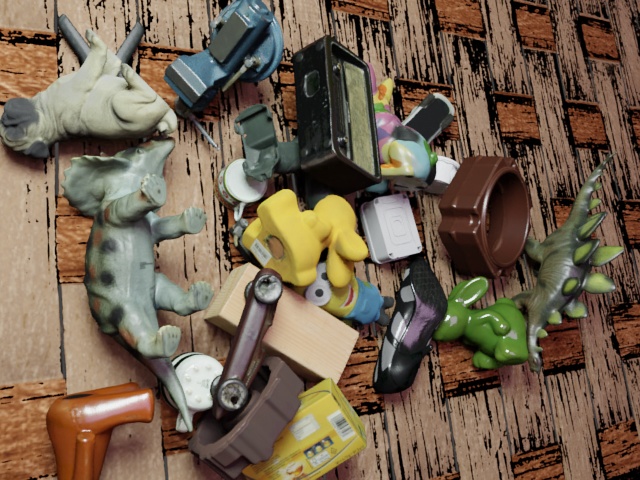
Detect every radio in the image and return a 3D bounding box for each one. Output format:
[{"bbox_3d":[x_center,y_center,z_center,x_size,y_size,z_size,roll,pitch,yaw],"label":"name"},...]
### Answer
[{"bbox_3d":[0.027,-0.199,0.854,0.131,0.073,0.229,20,59,-49],"label":"radio"}]

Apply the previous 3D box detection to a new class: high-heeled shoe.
[{"bbox_3d":[0.148,0.149,0.949,0.086,0.145,0.249,30,38,-16],"label":"high-heeled shoe"}]

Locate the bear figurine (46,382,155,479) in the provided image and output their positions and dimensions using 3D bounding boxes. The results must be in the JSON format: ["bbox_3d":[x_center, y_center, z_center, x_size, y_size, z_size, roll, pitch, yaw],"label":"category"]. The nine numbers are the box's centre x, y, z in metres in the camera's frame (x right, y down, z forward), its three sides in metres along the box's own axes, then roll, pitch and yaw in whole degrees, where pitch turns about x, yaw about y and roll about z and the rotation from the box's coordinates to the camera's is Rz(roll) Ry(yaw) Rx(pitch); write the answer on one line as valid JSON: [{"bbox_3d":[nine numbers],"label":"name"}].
[{"bbox_3d":[-0.272,0.286,0.660,0.132,0.120,0.195,-4,82,-31],"label":"bear figurine"}]

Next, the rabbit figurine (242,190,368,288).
[{"bbox_3d":[-0.002,-0.012,0.797,0.162,0.121,0.173,42,43,16],"label":"rabbit figurine"}]

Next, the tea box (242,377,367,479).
[{"bbox_3d":[-0.029,0.286,0.766,0.170,0.068,0.098,-32,95,5],"label":"tea box"}]

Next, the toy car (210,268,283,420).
[{"bbox_3d":[-0.093,0.133,0.701,0.053,0.089,0.202,21,73,-16],"label":"toy car"}]

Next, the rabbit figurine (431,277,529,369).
[{"bbox_3d":[0.278,0.146,0.972,0.170,0.121,0.159,11,77,-9],"label":"rabbit figurine"}]

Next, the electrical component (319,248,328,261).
[{"bbox_3d":[-0.002,-0.003,0.889,0.119,0.048,0.075,16,70,-39],"label":"electrical component"}]

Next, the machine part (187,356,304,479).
[{"bbox_3d":[-0.099,0.237,0.731,0.056,0.179,0.179,47,63,-14],"label":"machine part"}]

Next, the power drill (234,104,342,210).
[{"bbox_3d":[-0.042,-0.161,0.876,0.207,0.086,0.232,2,75,-59],"label":"power drill"}]

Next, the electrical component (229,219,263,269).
[{"bbox_3d":[-0.098,0.010,0.852,0.078,0.045,0.102,-33,94,-27],"label":"electrical component"}]

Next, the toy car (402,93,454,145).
[{"bbox_3d":[0.191,-0.211,1.043,0.073,0.056,0.202,45,66,-4],"label":"toy car"}]

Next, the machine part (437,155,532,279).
[{"bbox_3d":[0.317,-0.042,1.010,0.201,0.087,0.201,52,59,-33],"label":"machine part"}]

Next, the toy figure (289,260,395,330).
[{"bbox_3d":[0.033,0.092,0.881,0.180,0.089,0.082,24,56,-29],"label":"toy figure"}]

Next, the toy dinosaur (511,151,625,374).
[{"bbox_3d":[0.481,0.035,1.051,0.105,0.199,0.471,29,69,-22],"label":"toy dinosaur"}]

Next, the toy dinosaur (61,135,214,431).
[{"bbox_3d":[-0.250,0.041,0.710,0.131,0.192,0.404,9,79,-58],"label":"toy dinosaur"}]

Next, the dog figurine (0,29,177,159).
[{"bbox_3d":[-0.315,-0.158,0.733,0.172,0.121,0.190,42,87,9],"label":"dog figurine"}]

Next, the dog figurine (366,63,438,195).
[{"bbox_3d":[0.116,-0.197,0.934,0.108,0.192,0.219,12,79,-48],"label":"dog figurine"}]

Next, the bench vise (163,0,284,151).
[{"bbox_3d":[-0.130,-0.282,0.851,0.129,0.223,0.240,37,31,3],"label":"bench vise"}]
